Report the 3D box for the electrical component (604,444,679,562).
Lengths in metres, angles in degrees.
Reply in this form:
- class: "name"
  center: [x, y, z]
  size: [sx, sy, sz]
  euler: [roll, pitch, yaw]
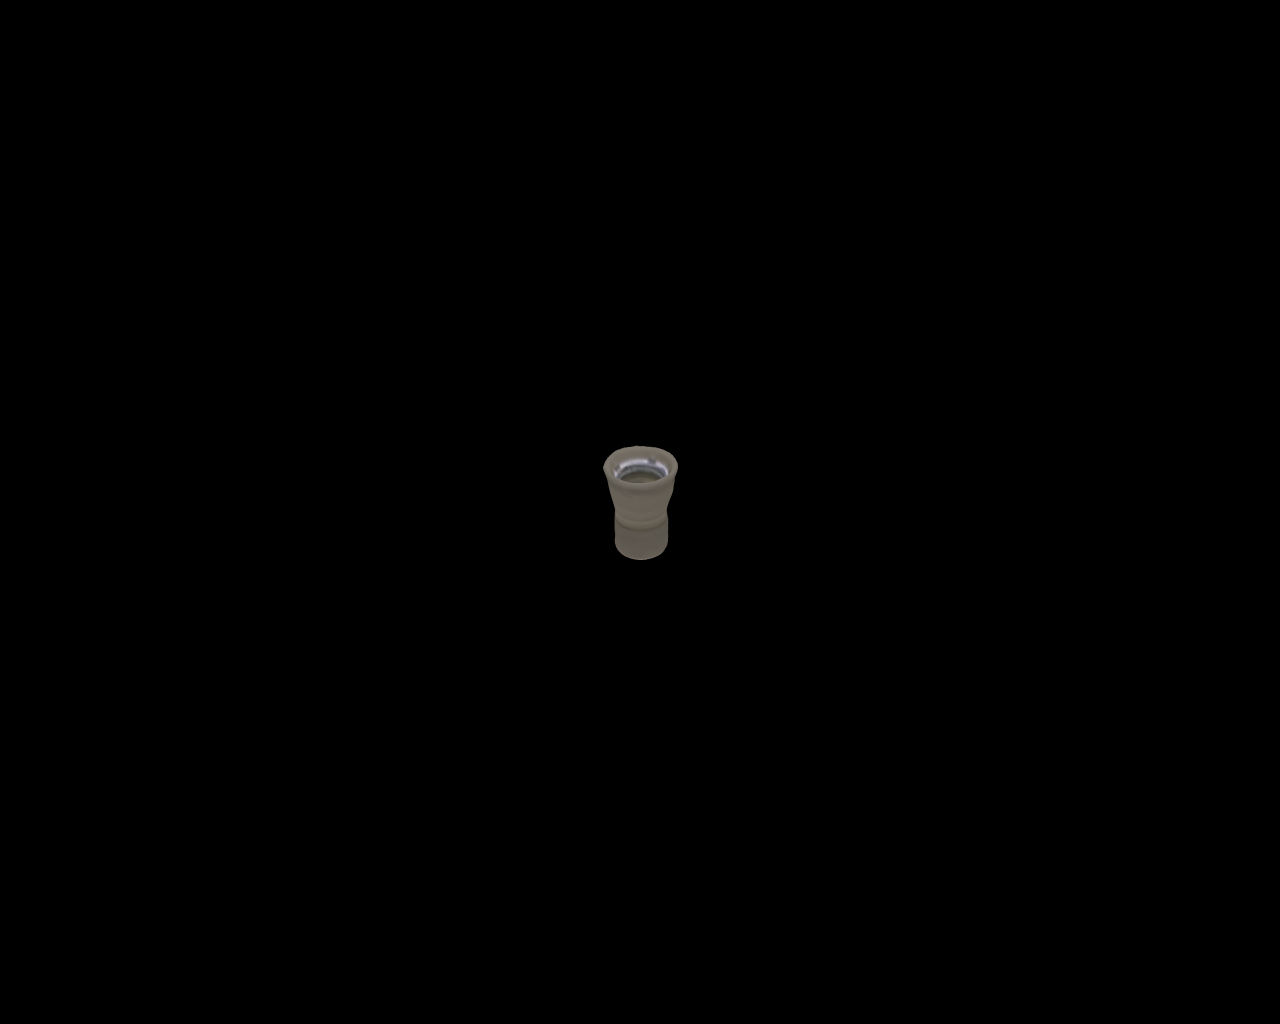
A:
- class: "electrical component"
  center: [0.001, -0.003, 0.650]
  size: [0.044, 0.065, 0.044]
  euler: [0, 36, 0]
